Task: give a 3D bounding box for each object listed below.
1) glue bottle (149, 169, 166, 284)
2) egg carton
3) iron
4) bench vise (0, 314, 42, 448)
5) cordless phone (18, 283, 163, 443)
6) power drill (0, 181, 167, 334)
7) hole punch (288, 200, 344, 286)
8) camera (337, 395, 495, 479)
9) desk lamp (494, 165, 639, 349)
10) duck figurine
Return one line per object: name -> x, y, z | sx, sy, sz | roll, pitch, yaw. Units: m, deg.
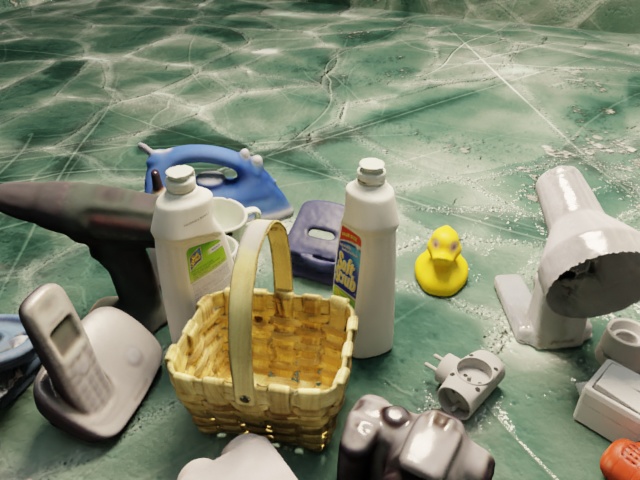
glue bottle -> -0.218, -0.022, 0.810 | 0.037, 0.173, 0.078 | 6, 35, 9
egg carton -> -0.063, 0.246, 0.507 | 0.107, 0.069, 0.149 | -22, 40, -29
iron -> -0.175, -0.099, 0.953 | 0.258, 0.141, 0.118 | -2, 34, -3
bench vise -> -0.351, 0.113, 0.569 | 0.121, 0.220, 0.207 | -7, 35, -10
cordless phone -> -0.244, 0.106, 0.610 | 0.094, 0.185, 0.147 | 5, 34, 8
power drill -> -0.266, 0.021, 0.715 | 0.229, 0.208, 0.075 | -2, 34, -3
hole punch -> 0.008, 0.003, 0.846 | 0.108, 0.091, 0.101 | 13, 36, 19
camera -> 0.072, 0.220, 0.516 | 0.142, 0.101, 0.137 | 17, 38, 24
desk lamp -> 0.294, 0.033, 0.692 | 0.118, 0.214, 0.203 | -2, 34, -2
duck figurine -> 0.178, 0.019, 0.827 | 0.077, 0.086, 0.104 | 8, 35, 12
